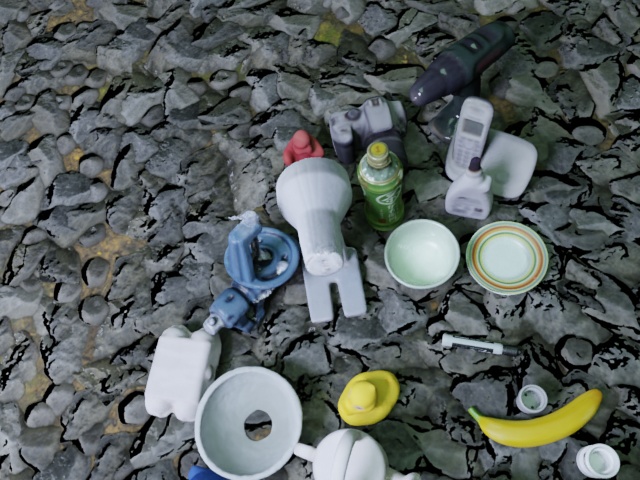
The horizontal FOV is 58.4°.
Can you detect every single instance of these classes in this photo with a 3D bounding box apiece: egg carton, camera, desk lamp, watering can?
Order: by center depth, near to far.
[{"bbox_3d":[0.049,0.311,0.785,0.172,0.194,0.101,-8,67,6],"label":"watering can"},{"bbox_3d":[0.008,0.003,0.908,0.118,0.214,0.203,-12,66,4],"label":"desk lamp"},{"bbox_3d":[-0.221,0.216,0.934,0.107,0.069,0.150,4,68,11],"label":"egg carton"},{"bbox_3d":[0.096,-0.178,1.031,0.143,0.101,0.136,-13,66,3],"label":"camera"}]

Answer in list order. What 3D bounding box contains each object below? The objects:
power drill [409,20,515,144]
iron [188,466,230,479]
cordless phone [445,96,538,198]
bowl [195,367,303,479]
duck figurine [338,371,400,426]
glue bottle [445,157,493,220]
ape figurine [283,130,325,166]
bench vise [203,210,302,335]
[{"bbox_3d":[0.238,-0.259,0.983,0.075,0.209,0.230,41,79,22],"label":"power drill"},{"bbox_3d":[-0.102,0.410,0.796,0.257,0.141,0.119,18,72,15],"label":"iron"},{"bbox_3d":[0.287,-0.156,0.946,0.147,0.185,0.094,19,72,16],"label":"cordless phone"},{"bbox_3d":[-0.103,0.284,0.885,0.167,0.075,0.167,-3,67,8],"label":"bowl"},{"bbox_3d":[0.072,0.236,0.871,0.104,0.086,0.077,-31,66,-5],"label":"duck figurine"},{"bbox_3d":[0.247,-0.087,0.930,0.078,0.173,0.037,13,70,14],"label":"glue bottle"},{"bbox_3d":[-0.031,-0.168,1.051,0.077,0.092,0.076,11,70,13],"label":"ape figurine"},{"bbox_3d":[-0.107,0.055,0.901,0.121,0.220,0.207,13,70,14],"label":"bench vise"}]
